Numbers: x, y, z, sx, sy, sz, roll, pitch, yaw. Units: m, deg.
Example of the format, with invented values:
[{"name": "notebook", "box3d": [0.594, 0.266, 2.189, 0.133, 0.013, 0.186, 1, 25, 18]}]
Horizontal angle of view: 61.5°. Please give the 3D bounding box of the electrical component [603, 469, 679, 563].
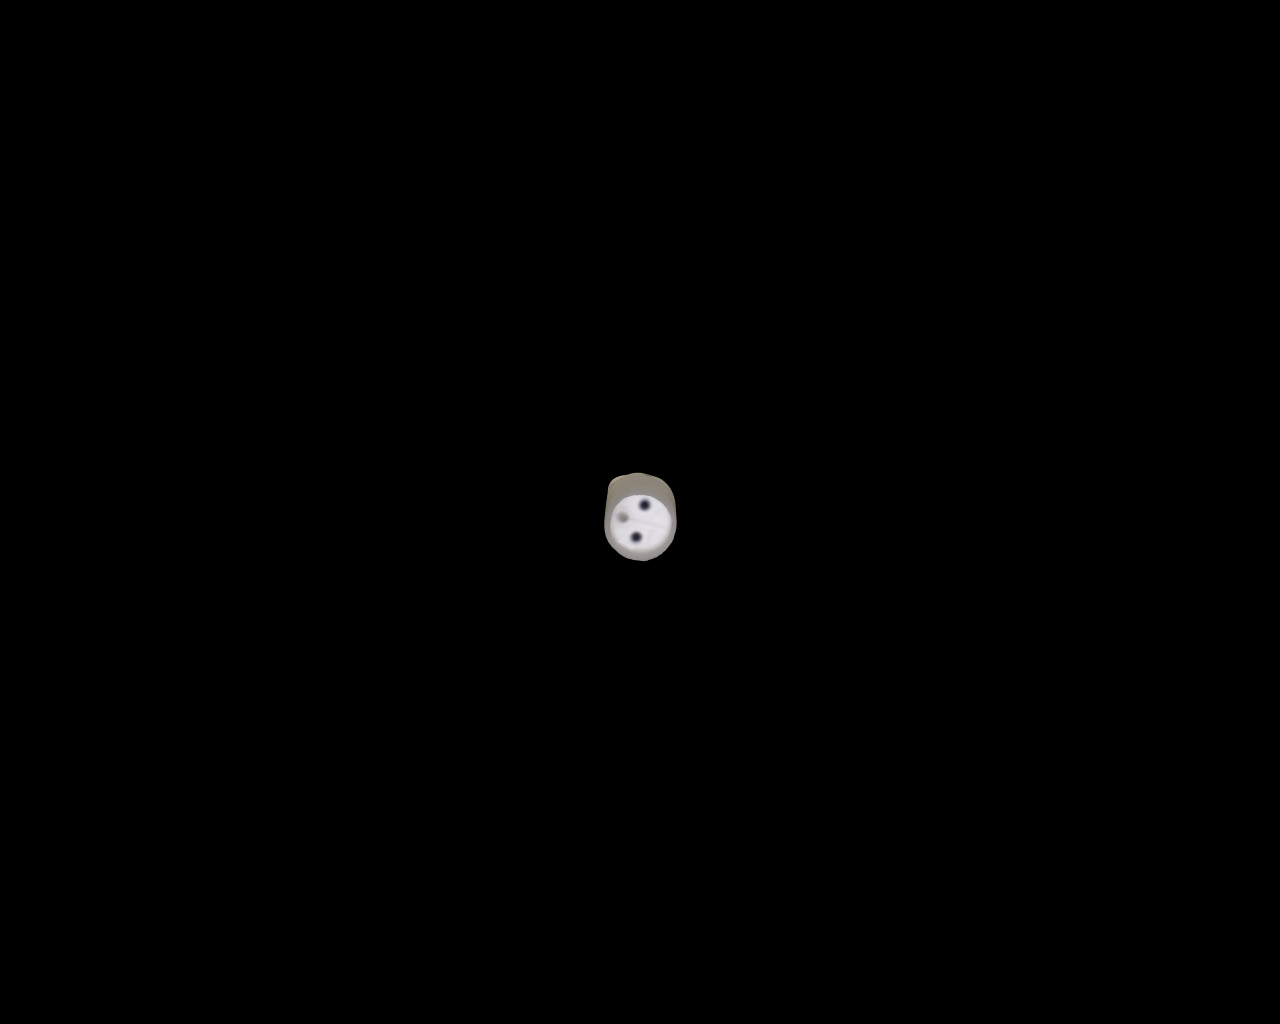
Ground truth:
[{"name": "electrical component", "box3d": [0.001, -0.003, 0.650, 0.043, 0.043, 0.081, 0, 16, 0]}]
